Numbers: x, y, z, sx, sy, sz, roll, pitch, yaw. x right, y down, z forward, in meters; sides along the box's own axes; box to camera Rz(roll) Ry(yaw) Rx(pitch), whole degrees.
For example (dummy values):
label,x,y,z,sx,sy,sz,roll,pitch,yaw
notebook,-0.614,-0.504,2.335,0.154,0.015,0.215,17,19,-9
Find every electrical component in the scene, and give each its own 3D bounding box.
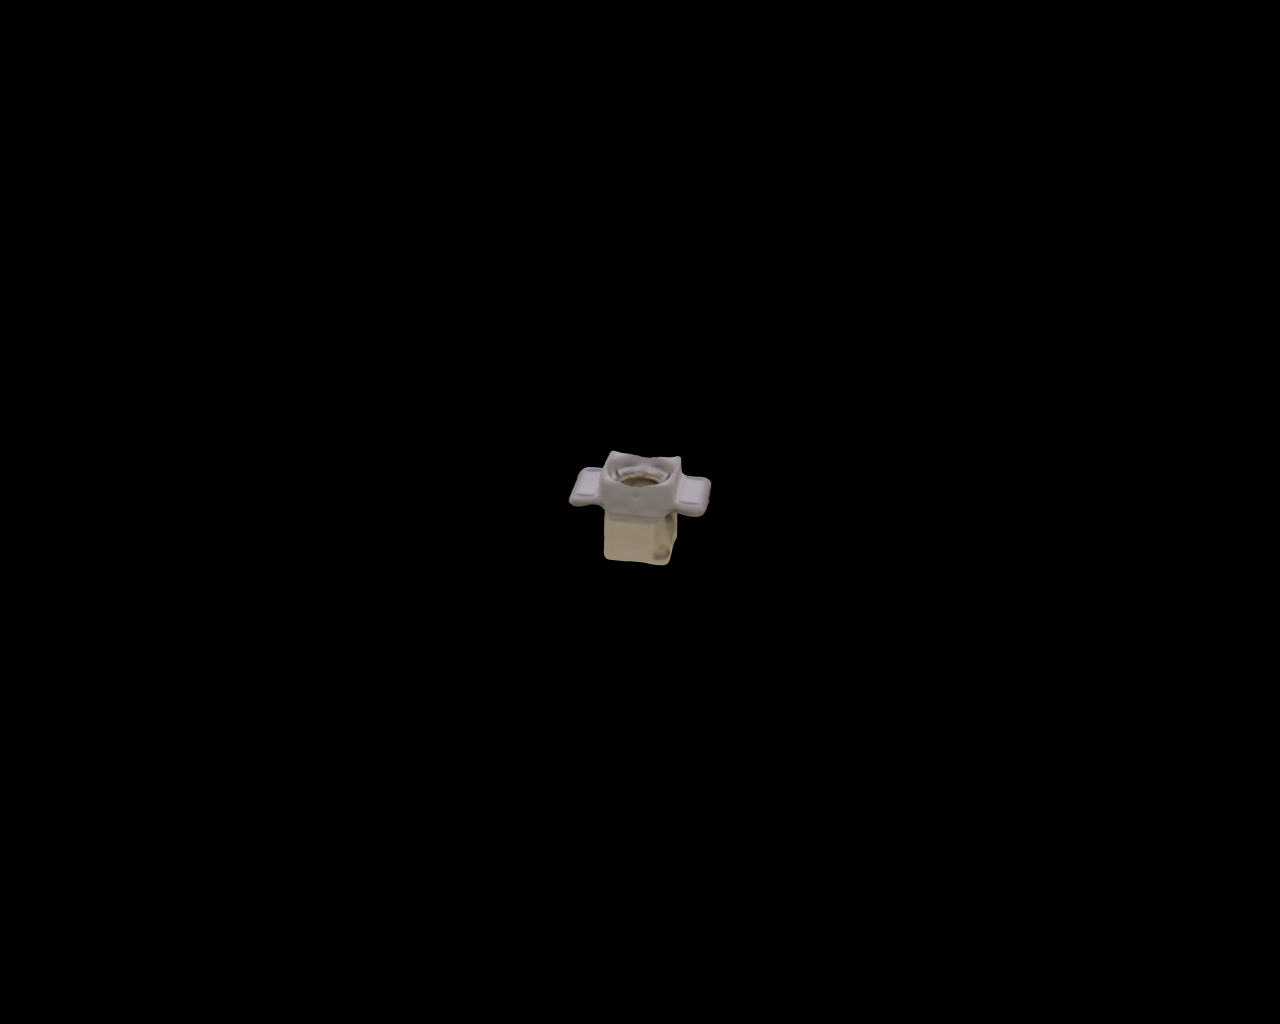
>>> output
label,x,y,z,sx,sy,sz,roll,pitch,yaw
electrical component,0.001,-0.003,0.650,0.081,0.063,0.042,6,32,9
